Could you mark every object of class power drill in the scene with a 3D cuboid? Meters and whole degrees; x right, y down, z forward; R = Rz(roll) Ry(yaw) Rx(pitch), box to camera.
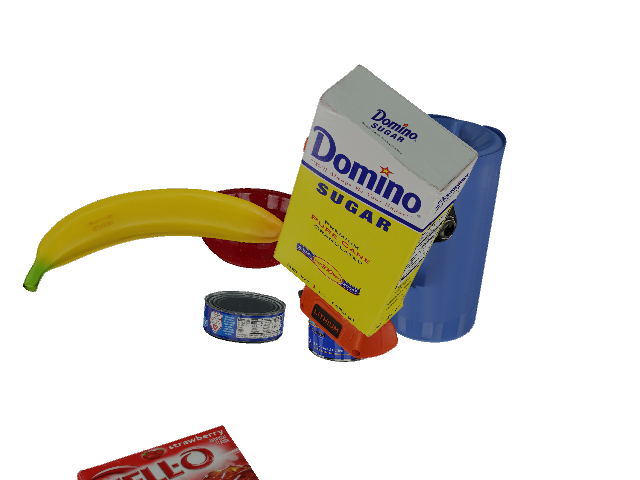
[{"bbox_3d":[0.044,0.008,0.951,0.057,0.188,0.185,-12,34,-32],"label":"power drill"}]

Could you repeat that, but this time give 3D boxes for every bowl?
[{"bbox_3d":[-0.083,-0.010,1.320,0.162,0.055,0.162,4,25,-2],"label":"bowl"}]

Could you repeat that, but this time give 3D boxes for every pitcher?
[{"bbox_3d":[0.124,-0.008,1.191,0.149,0.243,0.145,-5,27,-13],"label":"pitcher"}]

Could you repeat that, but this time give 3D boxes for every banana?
[{"bbox_3d":[-0.129,-0.008,0.814,0.197,0.069,0.037,-13,-25,-7],"label":"banana"}]

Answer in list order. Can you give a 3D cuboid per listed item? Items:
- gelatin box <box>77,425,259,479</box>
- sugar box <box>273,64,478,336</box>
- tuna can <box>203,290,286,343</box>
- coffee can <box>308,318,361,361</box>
[{"bbox_3d":[-0.080,0.141,0.580,0.089,0.030,0.073,-14,27,-20],"label":"gelatin box"},{"bbox_3d":[0.028,-0.018,0.677,0.048,0.093,0.176,-43,-16,-29],"label":"sugar box"},{"bbox_3d":[-0.080,0.080,1.121,0.086,0.034,0.086,6,12,-1],"label":"tuna can"},{"bbox_3d":[0.033,0.087,1.513,0.103,0.140,0.103,0,21,0],"label":"coffee can"}]
